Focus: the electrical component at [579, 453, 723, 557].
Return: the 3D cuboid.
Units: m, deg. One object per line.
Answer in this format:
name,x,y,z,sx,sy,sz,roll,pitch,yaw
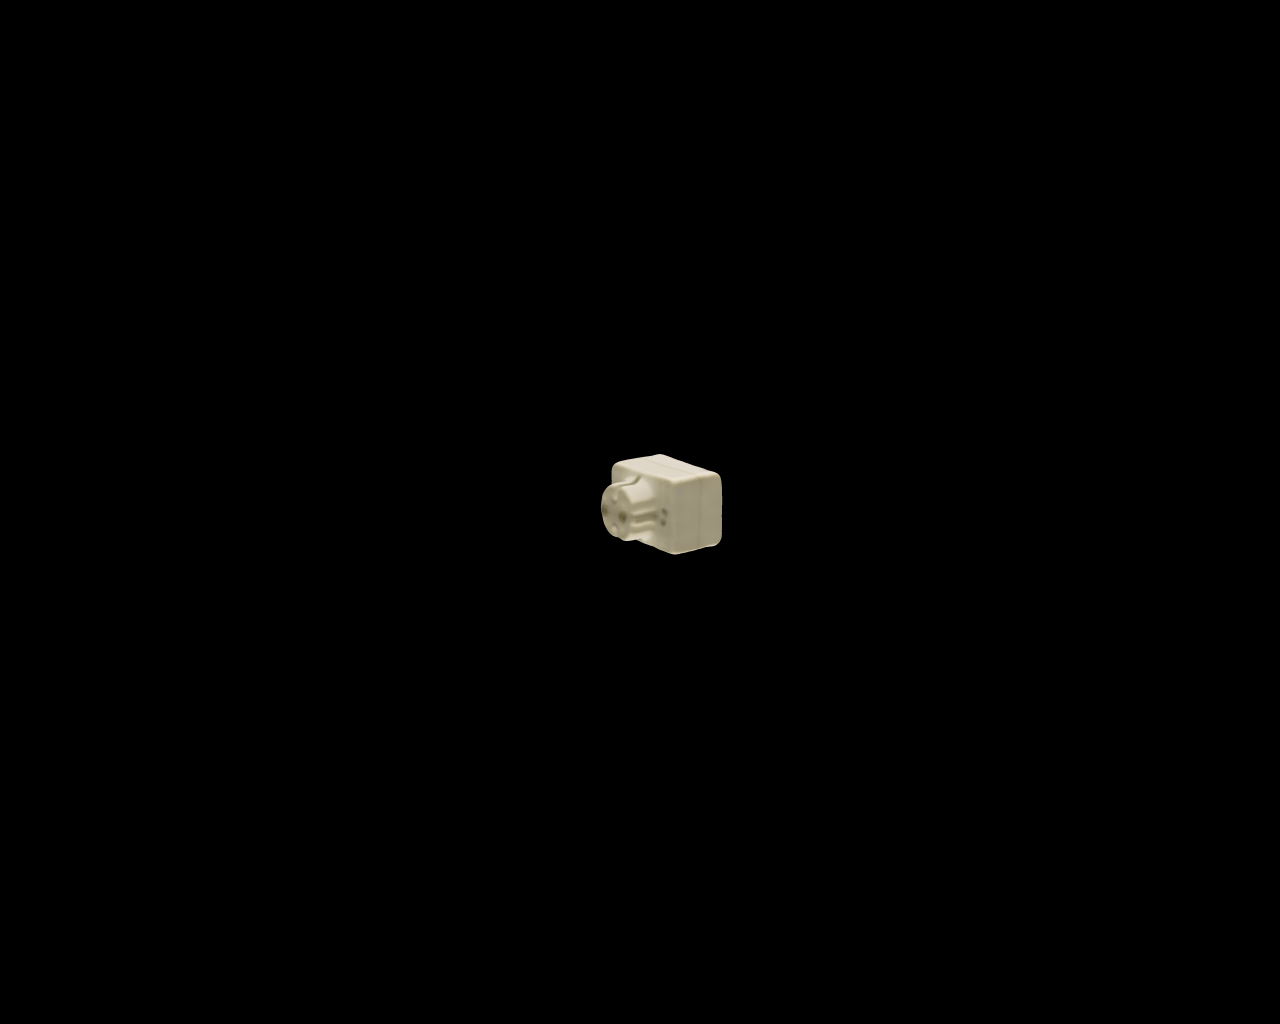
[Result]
electrical component,0.001,-0.003,0.650,0.077,0.047,0.066,-11,19,-34
